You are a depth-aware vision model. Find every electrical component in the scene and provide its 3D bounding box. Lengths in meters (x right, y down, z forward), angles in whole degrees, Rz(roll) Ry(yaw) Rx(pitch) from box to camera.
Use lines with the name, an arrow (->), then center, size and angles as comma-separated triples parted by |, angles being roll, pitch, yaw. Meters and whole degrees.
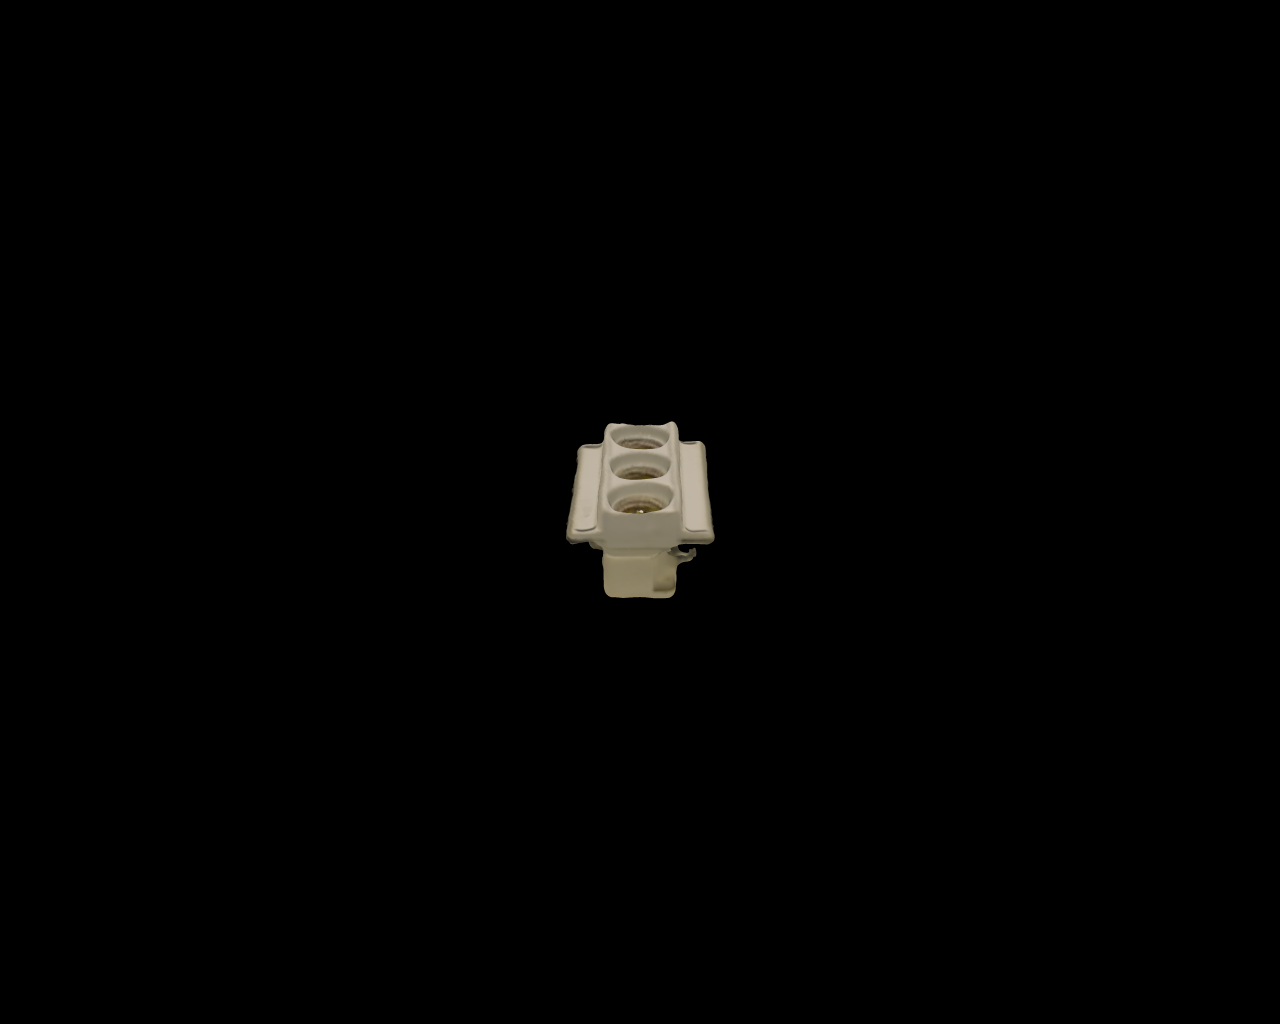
electrical component -> 0.001, -0.003, 0.650 | 0.079, 0.063, 0.121 | 0, 29, 0
